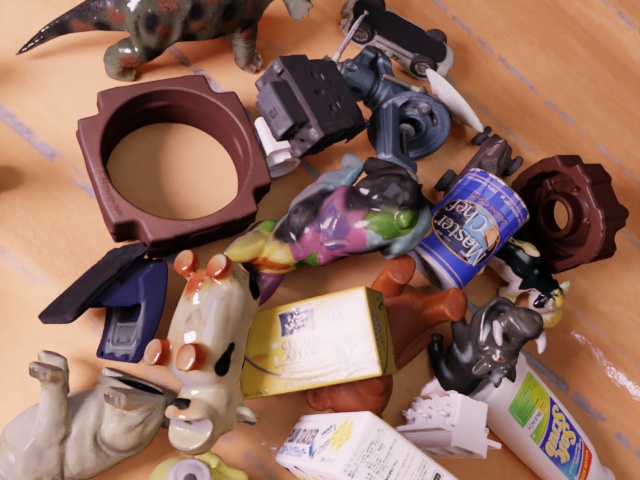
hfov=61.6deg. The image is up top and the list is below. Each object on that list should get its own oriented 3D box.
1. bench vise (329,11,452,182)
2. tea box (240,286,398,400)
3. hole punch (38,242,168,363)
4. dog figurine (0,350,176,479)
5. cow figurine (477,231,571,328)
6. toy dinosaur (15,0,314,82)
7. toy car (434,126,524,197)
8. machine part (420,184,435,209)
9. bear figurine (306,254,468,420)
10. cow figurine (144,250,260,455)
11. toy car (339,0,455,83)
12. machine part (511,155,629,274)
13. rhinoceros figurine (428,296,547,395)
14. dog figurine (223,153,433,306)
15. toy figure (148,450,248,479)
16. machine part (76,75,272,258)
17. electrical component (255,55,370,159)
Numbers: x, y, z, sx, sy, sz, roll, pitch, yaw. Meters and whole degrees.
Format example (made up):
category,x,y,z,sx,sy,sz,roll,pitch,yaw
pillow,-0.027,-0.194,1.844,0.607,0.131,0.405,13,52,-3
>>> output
category,x,y,z,sx,sy,sz,roll,pitch,yaw
bench vise,0.099,-0.170,0.758,0.223,0.129,0.241,31,43,-30
tea box,-0.007,0.119,0.608,0.170,0.068,0.098,-18,73,21
hole punch,-0.215,0.067,0.574,0.092,0.142,0.116,49,56,-21
dog figurine,-0.248,0.225,0.532,0.172,0.121,0.190,20,80,-9
cow figurine,0.304,0.053,0.778,0.167,0.098,0.068,43,59,0
toy dinosaur,-0.170,-0.299,0.679,0.405,0.192,0.131,-21,78,-26
toy car,0.253,-0.106,0.833,0.089,0.053,0.202,43,57,2
machine part,0.154,-0.035,0.789,0.139,0.039,0.084,37,59,-3
bear figurine,0.077,0.132,0.655,0.120,0.132,0.196,36,58,-4
cow figurine,-0.113,0.121,0.562,0.127,0.086,0.195,38,57,-51
toy car,0.125,-0.325,0.870,0.202,0.056,0.073,25,71,-8
machine part,0.356,-0.038,0.791,0.056,0.179,0.179,-9,75,-25
rhinoceros figurine,0.200,0.133,0.667,0.073,0.190,0.112,17,49,-10
dog figurine,-0.001,-0.002,0.638,0.219,0.192,0.108,-35,120,-18
toy figure,-0.098,0.289,0.562,0.180,0.089,0.082,29,34,-18
machine part,-0.177,-0.091,0.663,0.201,0.087,0.201,-19,80,-24
electrical component,-0.015,-0.167,0.666,0.134,0.058,0.115,-28,84,-46
